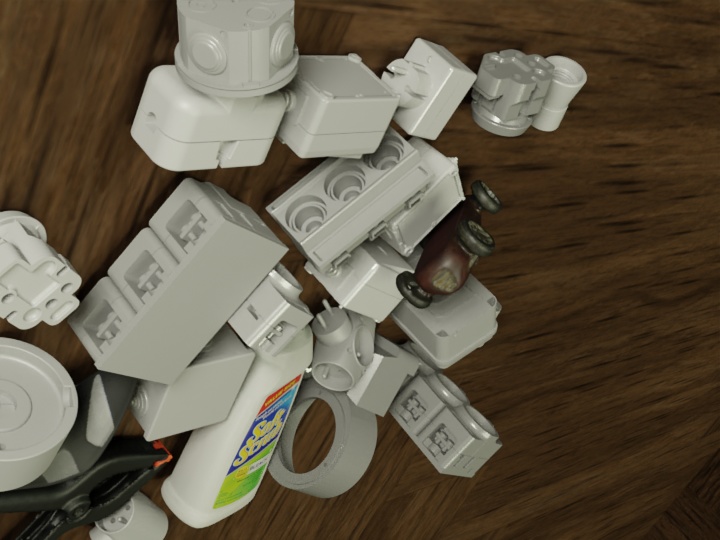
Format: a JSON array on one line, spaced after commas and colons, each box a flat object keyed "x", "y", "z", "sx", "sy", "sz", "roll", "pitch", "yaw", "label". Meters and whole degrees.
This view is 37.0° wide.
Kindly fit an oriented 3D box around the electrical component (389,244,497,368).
[{"x": 0.077, "y": 0.034, "z": 1.083, "sx": 0.078, "sy": 0.113, "sz": 0.057, "roll": -31, "pitch": 146, "yaw": -19, "label": "electrical component"}]

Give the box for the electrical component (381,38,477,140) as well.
[{"x": 0.043, "y": -0.149, "z": 0.870, "sx": 0.077, "sy": 0.047, "sz": 0.065, "roll": 3, "pitch": 127, "yaw": -52, "label": "electrical component"}]

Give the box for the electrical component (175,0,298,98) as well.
[{"x": -0.079, "y": -0.150, "z": 0.690, "sx": 0.080, "sy": 0.080, "sz": 0.051, "roll": -25, "pitch": 141, "yaw": -28, "label": "electrical component"}]

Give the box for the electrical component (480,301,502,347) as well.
[{"x": 0.110, "y": 0.044, "z": 1.171, "sx": 0.080, "sy": 0.080, "sz": 0.051, "roll": 1, "pitch": 124, "yaw": -51, "label": "electrical component"}]

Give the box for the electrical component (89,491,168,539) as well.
[{"x": -0.239, "y": 0.257, "z": 1.061, "sx": 0.079, "sy": 0.044, "sz": 0.077, "roll": -41, "pitch": 151, "yaw": -4, "label": "electrical component"}]

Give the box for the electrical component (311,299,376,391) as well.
[{"x": -0.022, "y": 0.063, "z": 1.048, "sx": 0.079, "sy": 0.044, "sz": 0.077, "roll": 62, "pitch": 35, "yaw": -36, "label": "electrical component"}]

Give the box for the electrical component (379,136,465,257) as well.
[{"x": 0.047, "y": -0.073, "z": 0.967, "sx": 0.096, "sy": 0.061, "sz": 0.061, "roll": -45, "pitch": 154, "yaw": -10, "label": "electrical component"}]

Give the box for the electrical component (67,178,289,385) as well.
[{"x": -0.143, "y": 0.009, "z": 0.836, "sx": 0.150, "sy": 0.061, "sz": 0.089, "roll": -48, "pitch": 150, "yaw": 9, "label": "electrical component"}]

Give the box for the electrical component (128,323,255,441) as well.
[{"x": -0.152, "y": 0.096, "z": 0.951, "sx": 0.100, "sy": 0.048, "sz": 0.099, "roll": -10, "pitch": 137, "yaw": -44, "label": "electrical component"}]

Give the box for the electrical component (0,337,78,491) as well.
[{"x": -0.265, "y": 0.109, "z": 0.778, "sx": 0.108, "sy": 0.108, "sz": 0.060, "roll": -14, "pitch": 146, "yaw": -40, "label": "electrical component"}]

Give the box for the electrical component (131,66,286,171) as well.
[{"x": -0.102, "y": -0.109, "z": 0.740, "sx": 0.095, "sy": 0.053, "sz": 0.059, "roll": -10, "pitch": 137, "yaw": -44, "label": "electrical component"}]

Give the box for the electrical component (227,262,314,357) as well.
[{"x": -0.086, "y": 0.018, "z": 0.889, "sx": 0.055, "sy": 0.089, "sz": 0.050, "roll": -46, "pitch": 150, "yaw": 6, "label": "electrical component"}]

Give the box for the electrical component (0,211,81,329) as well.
[{"x": -0.230, "y": -0.003, "z": 0.722, "sx": 0.058, "sy": 0.057, "sz": 0.078, "roll": -41, "pitch": 151, "yaw": -3, "label": "electrical component"}]

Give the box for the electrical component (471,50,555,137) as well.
[{"x": 0.132, "y": -0.156, "z": 0.959, "sx": 0.078, "sy": 0.058, "sz": 0.057, "roll": -18, "pitch": 139, "yaw": -37, "label": "electrical component"}]

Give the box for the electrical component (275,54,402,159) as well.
[{"x": -0.029, "y": -0.120, "z": 0.805, "sx": 0.096, "sy": 0.061, "sz": 0.061, "roll": -10, "pitch": 137, "yaw": -44, "label": "electrical component"}]

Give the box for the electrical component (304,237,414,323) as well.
[{"x": 0.000, "y": 0.000, "z": 0.997, "sx": 0.061, "sy": 0.061, "sz": 0.096, "roll": -49, "pitch": 150, "yaw": 10, "label": "electrical component"}]

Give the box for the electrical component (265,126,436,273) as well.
[{"x": -0.005, "y": -0.058, "z": 0.898, "sx": 0.121, "sy": 0.078, "sz": 0.063, "roll": -39, "pitch": 149, "yaw": -7, "label": "electrical component"}]

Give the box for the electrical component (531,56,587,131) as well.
[{"x": 0.184, "y": -0.165, "z": 1.027, "sx": 0.044, "sy": 0.044, "sz": 0.065, "roll": -22, "pitch": 149, "yaw": -32, "label": "electrical component"}]

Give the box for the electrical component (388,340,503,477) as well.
[{"x": 0.083, "y": 0.154, "z": 1.208, "sx": 0.061, "sy": 0.150, "sz": 0.089, "roll": -47, "pitch": 150, "yaw": 10, "label": "electrical component"}]
